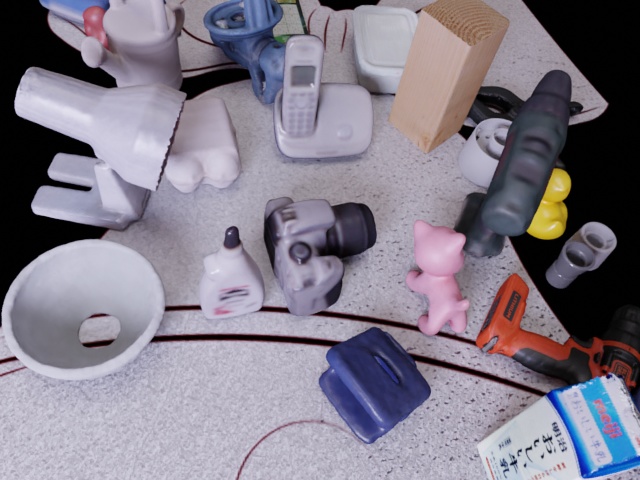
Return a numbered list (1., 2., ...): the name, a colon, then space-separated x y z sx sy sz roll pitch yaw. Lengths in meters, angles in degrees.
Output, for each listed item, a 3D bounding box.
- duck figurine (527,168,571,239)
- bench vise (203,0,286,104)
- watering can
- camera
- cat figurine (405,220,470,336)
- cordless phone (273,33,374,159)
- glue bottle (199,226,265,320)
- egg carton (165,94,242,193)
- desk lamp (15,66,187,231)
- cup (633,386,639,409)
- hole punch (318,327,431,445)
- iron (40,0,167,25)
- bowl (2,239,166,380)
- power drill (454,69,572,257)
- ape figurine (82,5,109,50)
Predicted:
1. duck figurine: 0.325 -0.060 0.814 0.077 0.086 0.104 -1 58 -8
2. bench vise: -0.083 -0.331 0.847 0.207 0.220 0.122 31 59 12
3. watering can: -0.258 -0.295 0.815 0.101 0.194 0.173 14 57 1
4. camera: 0.007 0.003 0.720 0.137 0.101 0.143 -13 61 -15
5. cat figurine: 0.152 0.039 0.708 0.067 0.118 0.127 -8 59 -13
6. cordless phone: 0.009 -0.202 0.799 0.148 0.185 0.094 -6 59 -12
7. glue bottle: -0.099 0.035 0.641 0.078 0.173 0.037 -13 60 -15
8. egg carton: -0.169 -0.137 0.802 0.107 0.069 0.150 -11 60 -14
9. desk lamp: -0.257 -0.106 0.684 0.203 0.213 0.118 9 57 -2
10. cup: 0.386 0.200 0.653 0.091 0.095 0.118 29 59 11
11. hole punch: 0.063 0.152 0.639 0.101 0.091 0.108 -32 67 -24
12. iron: -0.346 -0.427 0.917 0.258 0.141 0.119 19 57 4
13. bowl: -0.257 0.087 0.645 0.167 0.075 0.167 4 57 -6
14. power drill: 0.248 -0.080 0.743 0.075 0.208 0.230 23 58 7
15. ape figurine: -0.337 -0.319 0.879 0.076 0.092 0.078 12 57 0
